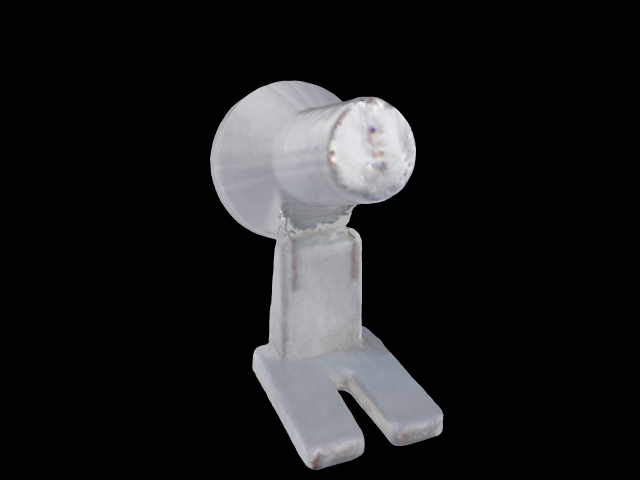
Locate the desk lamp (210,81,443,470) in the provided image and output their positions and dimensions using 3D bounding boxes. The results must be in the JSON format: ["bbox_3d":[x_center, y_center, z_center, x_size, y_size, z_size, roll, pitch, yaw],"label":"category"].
[{"bbox_3d":[0.004,0.001,0.400,0.118,0.214,0.202,-9,24,-21],"label":"desk lamp"}]
